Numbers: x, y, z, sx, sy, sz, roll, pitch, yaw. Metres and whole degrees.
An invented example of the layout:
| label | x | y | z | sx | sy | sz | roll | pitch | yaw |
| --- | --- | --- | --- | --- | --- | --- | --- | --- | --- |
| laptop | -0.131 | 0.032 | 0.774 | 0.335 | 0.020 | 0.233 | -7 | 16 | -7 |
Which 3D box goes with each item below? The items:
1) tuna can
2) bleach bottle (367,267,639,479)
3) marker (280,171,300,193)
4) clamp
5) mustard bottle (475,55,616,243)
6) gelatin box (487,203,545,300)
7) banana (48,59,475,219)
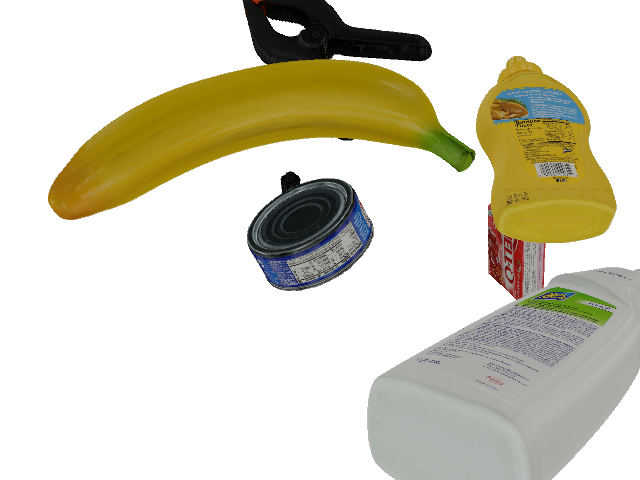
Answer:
| label | x | y | z | sx | sy | sz | roll | pitch | yaw |
| --- | --- | --- | --- | --- | --- | --- | --- | --- | --- |
| tuna can | -0.008 | -0.006 | 0.750 | 0.086 | 0.033 | 0.086 | -21 | 32 | 14 |
| bleach bottle | 0.140 | 0.069 | 0.616 | 0.103 | 0.068 | 0.250 | 17 | 28 | 38 |
| marker | -0.028 | -0.015 | 1.047 | 0.020 | 0.121 | 0.020 | 0 | 37 | 0 |
| clamp | 0.008 | -0.172 | 0.924 | 0.120 | 0.171 | 0.039 | -37 | -21 | -21 |
| mustard bottle | 0.183 | -0.087 | 0.909 | 0.096 | 0.191 | 0.058 | -1 | -38 | -4 |
| gelatin box | 0.205 | 0.011 | 1.124 | 0.030 | 0.089 | 0.073 | -14 | 30 | -16 |
| banana | -0.029 | -0.053 | 0.497 | 0.197 | 0.037 | 0.070 | -9 | 45 | -12 |
